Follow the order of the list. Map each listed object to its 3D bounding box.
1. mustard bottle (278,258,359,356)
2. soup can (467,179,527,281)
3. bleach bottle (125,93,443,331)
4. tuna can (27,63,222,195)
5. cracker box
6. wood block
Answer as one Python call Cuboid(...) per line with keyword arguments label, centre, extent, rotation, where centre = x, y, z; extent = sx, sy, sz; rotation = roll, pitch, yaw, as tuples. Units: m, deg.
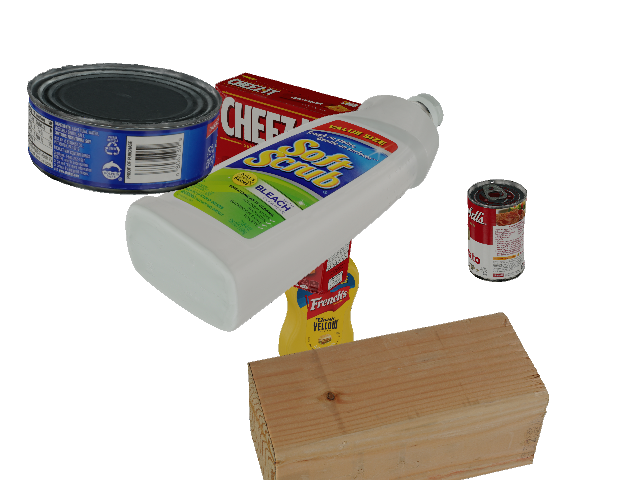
Cuboid(label="mustard bottle", centre=(0.001, 0.066, 1.350), extent=(0.096, 0.192, 0.058), rotation=(-5, 26, -20))
Cuboid(label="soup can", centre=(0.206, -0.012, 1.247), extent=(0.068, 0.102, 0.068), rotation=(-4, 30, 2))
Cuboid(label="bleach bottle", centre=(-0.006, -0.041, 0.728), extent=(0.103, 0.068, 0.250), rotation=(32, 49, 26))
Cuboid(label="tuna can", centre=(-0.088, -0.052, 0.482), extent=(0.086, 0.034, 0.086), rotation=(6, 25, -3))
Cuboid(label="cracker box", centre=(-0.044, -0.062, 1.199), extent=(0.164, 0.214, 0.072), rotation=(18, 28, 24))
Cuboid(label="wood block", centre=(0.055, 0.132, 0.812), extent=(0.206, 0.090, 0.091), rotation=(-10, 44, -11))
